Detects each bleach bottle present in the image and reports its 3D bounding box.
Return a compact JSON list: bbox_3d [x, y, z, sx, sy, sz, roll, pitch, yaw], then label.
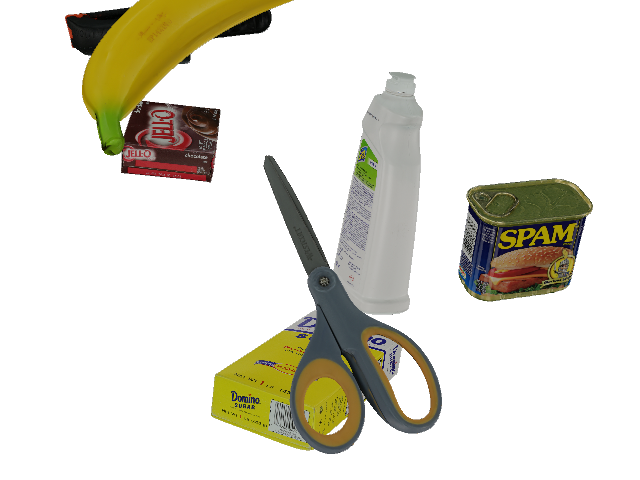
[{"bbox_3d":[0.071,-0.053,1.151,0.068,0.251,0.103,-1,22,-26],"label":"bleach bottle"}]

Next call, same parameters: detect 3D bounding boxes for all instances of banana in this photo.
[{"bbox_3d":[-0.053,-0.114,0.548,0.070,0.197,0.037,40,-24,20],"label":"banana"}]

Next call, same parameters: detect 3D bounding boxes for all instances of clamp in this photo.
[{"bbox_3d":[-0.127,-0.169,0.848,0.172,0.039,0.120,15,25,38],"label":"clamp"}]

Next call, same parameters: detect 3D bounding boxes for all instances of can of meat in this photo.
[{"bbox_3d":[0.170,0.000,0.905,0.102,0.084,0.057,-6,36,-14],"label":"can of meat"}]

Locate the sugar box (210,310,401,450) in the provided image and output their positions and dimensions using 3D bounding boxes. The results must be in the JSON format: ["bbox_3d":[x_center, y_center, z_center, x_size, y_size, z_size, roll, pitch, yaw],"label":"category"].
[{"bbox_3d":[-0.007,0.112,0.903,0.093,0.048,0.176,16,23,23],"label":"sugar box"}]

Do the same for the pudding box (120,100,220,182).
[{"bbox_3d":[-0.149,-0.101,1.072,0.090,0.039,0.113,6,27,-6],"label":"pudding box"}]

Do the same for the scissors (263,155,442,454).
[{"bbox_3d":[-0.009,0.043,0.645,0.096,0.202,0.016,-35,-20,-14],"label":"scissors"}]
